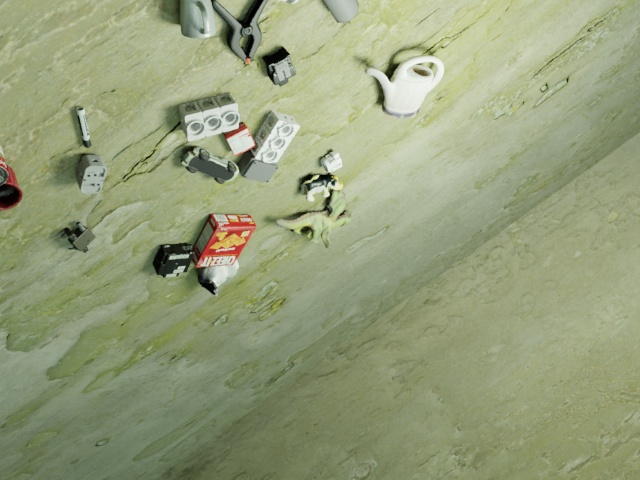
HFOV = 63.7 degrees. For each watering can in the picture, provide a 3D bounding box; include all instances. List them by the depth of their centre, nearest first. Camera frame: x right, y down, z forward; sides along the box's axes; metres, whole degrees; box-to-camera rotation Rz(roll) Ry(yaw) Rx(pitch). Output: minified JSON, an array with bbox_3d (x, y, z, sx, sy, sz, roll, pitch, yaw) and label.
[{"bbox_3d":[0.261,-0.502,1.692,0.350,0.106,0.219,-17,145,-29],"label":"watering can"}]

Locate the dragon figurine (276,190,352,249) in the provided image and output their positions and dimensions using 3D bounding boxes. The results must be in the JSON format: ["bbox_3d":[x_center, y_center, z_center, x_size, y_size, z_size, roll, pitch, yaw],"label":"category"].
[{"bbox_3d":[0.006,-0.103,2.038,0.242,0.123,0.406,-58,148,4],"label":"dragon figurine"}]

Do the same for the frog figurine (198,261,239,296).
[{"bbox_3d":[-0.386,0.117,1.960,0.163,0.123,0.134,-60,152,-31],"label":"frog figurine"}]
